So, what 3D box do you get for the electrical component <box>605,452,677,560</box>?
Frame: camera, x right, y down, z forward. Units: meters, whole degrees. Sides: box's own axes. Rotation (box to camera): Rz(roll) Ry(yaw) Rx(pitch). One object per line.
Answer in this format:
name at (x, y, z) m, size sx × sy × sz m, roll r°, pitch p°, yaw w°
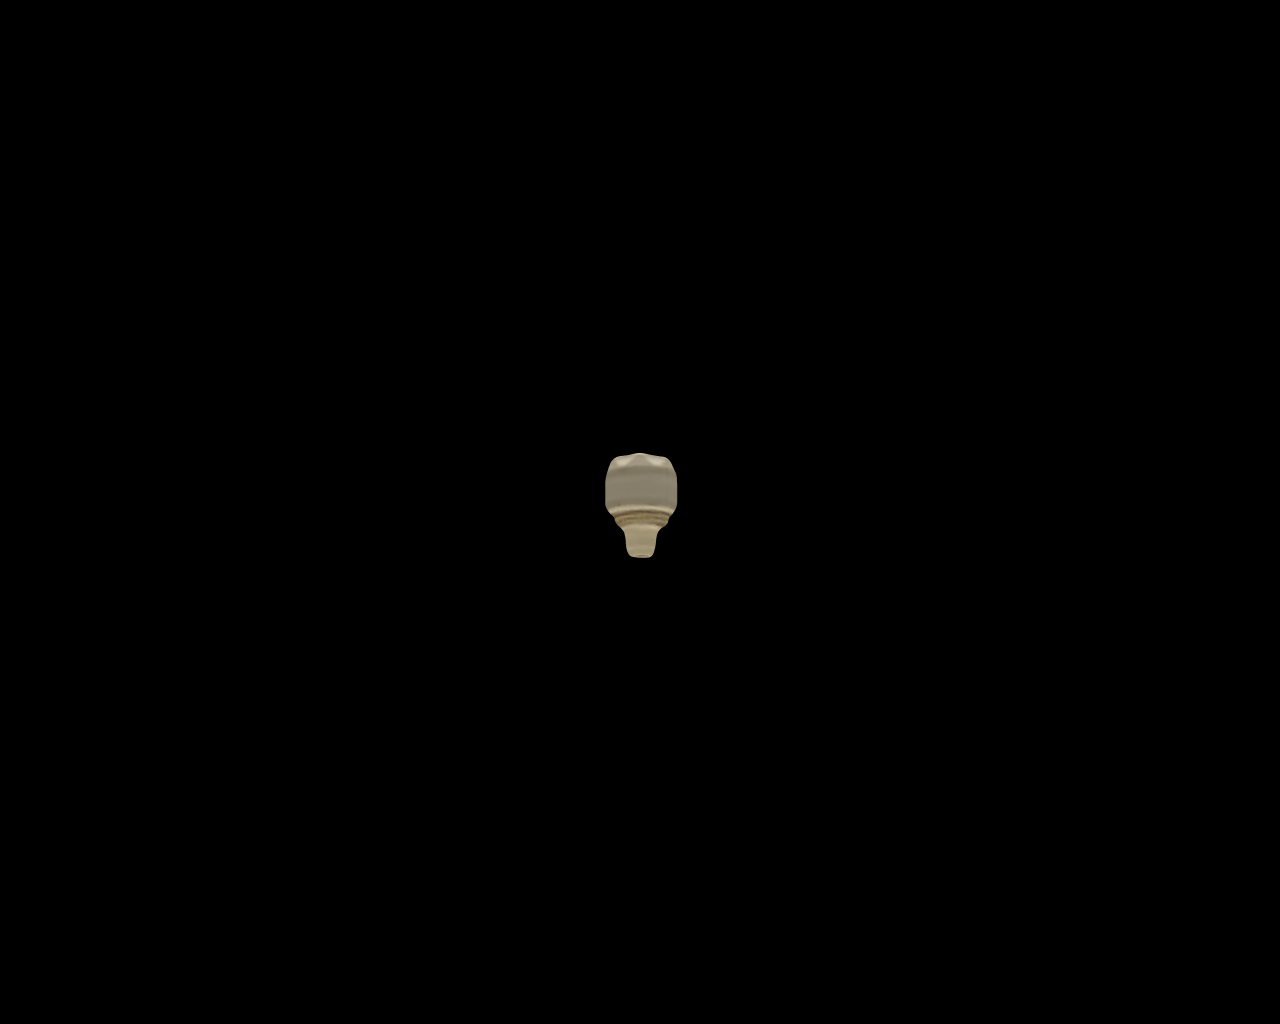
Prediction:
electrical component at (0.001, -0.003, 0.650) m, size 0.043 × 0.062 × 0.043 m, roll 0°, pitch -11°, yaw 0°
